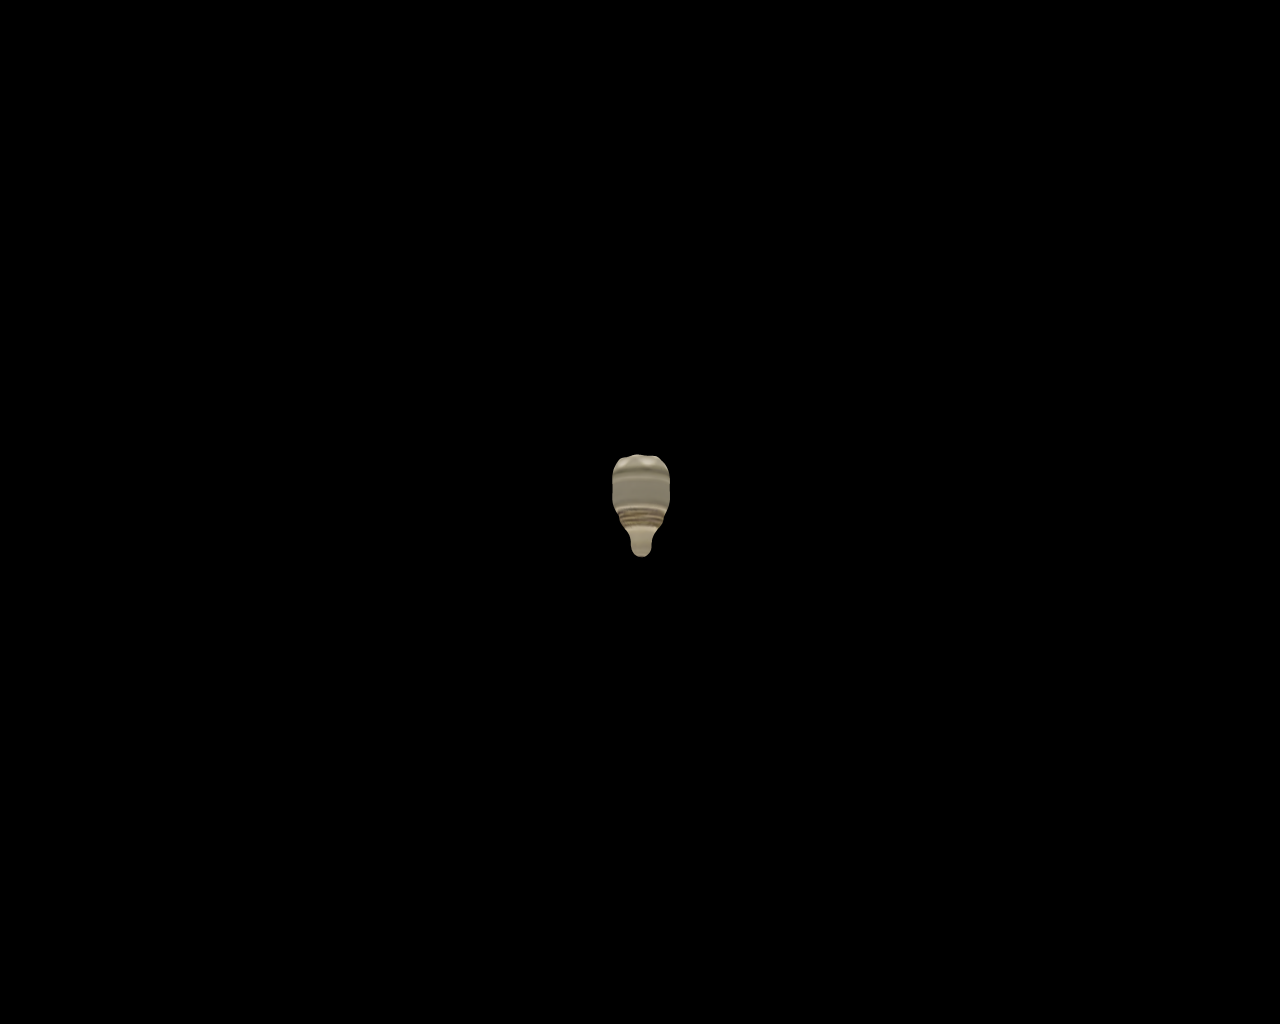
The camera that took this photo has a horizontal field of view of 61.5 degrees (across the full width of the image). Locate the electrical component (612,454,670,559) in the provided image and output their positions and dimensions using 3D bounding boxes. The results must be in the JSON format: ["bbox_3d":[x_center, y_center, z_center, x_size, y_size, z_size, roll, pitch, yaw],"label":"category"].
[{"bbox_3d":[0.001,-0.003,0.650,0.035,0.061,0.035,0,-11,0],"label":"electrical component"}]
